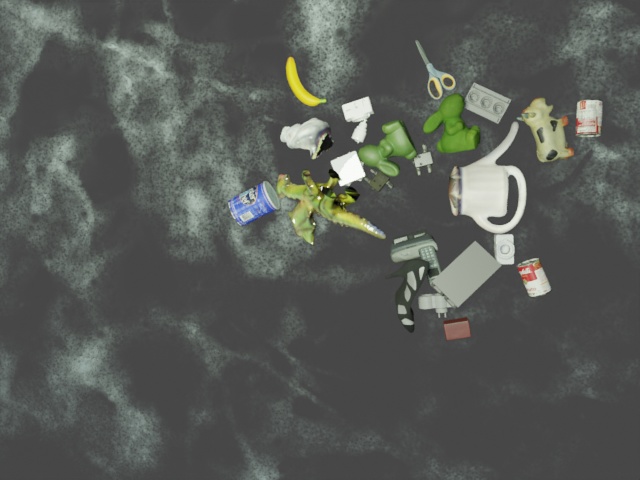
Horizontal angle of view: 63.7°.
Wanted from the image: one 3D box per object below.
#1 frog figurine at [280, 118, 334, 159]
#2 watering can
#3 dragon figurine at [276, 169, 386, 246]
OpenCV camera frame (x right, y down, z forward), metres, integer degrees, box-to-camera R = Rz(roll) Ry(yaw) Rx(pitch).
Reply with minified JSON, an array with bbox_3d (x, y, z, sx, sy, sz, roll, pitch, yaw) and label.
[{"bbox_3d":[-0.048,-0.345,1.666,0.160,0.120,0.139,32,66,17],"label":"frog figurine"},{"bbox_3d":[0.507,-0.191,1.566,0.224,0.103,0.351,1,79,12],"label":"watering can"},{"bbox_3d":[0.005,-0.084,1.659,0.414,0.124,0.238,48,130,14],"label":"dragon figurine"}]
